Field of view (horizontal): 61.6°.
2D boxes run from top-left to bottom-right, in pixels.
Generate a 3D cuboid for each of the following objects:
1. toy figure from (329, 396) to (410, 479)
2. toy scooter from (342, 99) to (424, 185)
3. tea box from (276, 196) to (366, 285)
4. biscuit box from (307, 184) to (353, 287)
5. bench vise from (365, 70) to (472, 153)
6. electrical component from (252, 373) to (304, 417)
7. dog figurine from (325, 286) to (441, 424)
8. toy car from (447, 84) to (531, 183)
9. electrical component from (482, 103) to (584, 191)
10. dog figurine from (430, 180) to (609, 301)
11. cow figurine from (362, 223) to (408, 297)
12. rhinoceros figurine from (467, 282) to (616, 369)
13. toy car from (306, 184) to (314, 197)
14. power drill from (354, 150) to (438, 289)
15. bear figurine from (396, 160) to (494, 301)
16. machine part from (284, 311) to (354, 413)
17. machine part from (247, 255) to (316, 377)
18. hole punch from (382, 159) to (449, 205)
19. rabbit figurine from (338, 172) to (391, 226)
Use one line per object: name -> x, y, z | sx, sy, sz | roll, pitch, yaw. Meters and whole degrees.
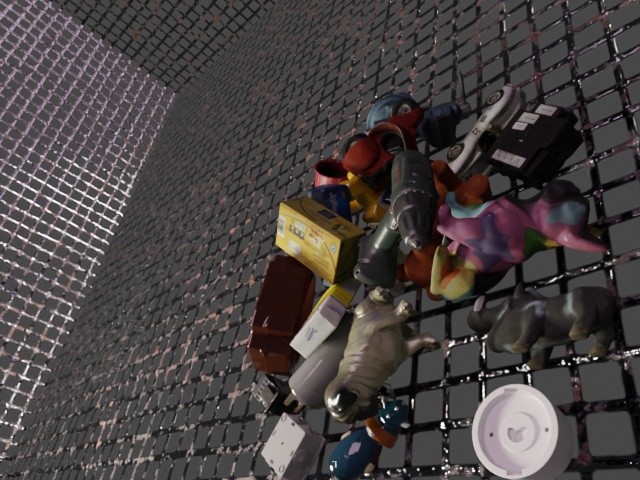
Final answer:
toy figure -> 0.078, 0.298, 0.812 | 0.154, 0.064, 0.058 | -46, -6, 7
toy scooter -> 0.130, -0.163, 0.996 | 0.184, 0.075, 0.135 | -37, 62, 21
tea box -> -0.002, -0.003, 0.992 | 0.170, 0.068, 0.098 | 35, 128, 36
biscuit box -> 0.028, -0.008, 1.063 | 0.063, 0.059, 0.202 | 11, 113, 58
bench vise -> 0.189, -0.263, 1.123 | 0.224, 0.128, 0.241 | -28, 32, 10
electrical component -> -0.087, 0.294, 1.035 | 0.047, 0.074, 0.119 | -56, 28, 1
dog figurine -> 0.063, 0.177, 0.829 | 0.190, 0.121, 0.172 | -42, 9, -11
toy car -> 0.299, -0.181, 0.951 | 0.201, 0.073, 0.056 | -54, 27, 2
electrical component -> 0.351, -0.157, 0.872 | 0.134, 0.058, 0.115 | -52, 33, 6
dog figurine -> 0.271, 0.008, 0.744 | 0.219, 0.108, 0.191 | 8, 107, 22
cow figurine -> 0.115, 0.017, 0.983 | 0.068, 0.098, 0.167 | -9, 55, 31
rhinoceros figurine -> 0.281, 0.104, 0.701 | 0.190, 0.073, 0.112 | -19, 47, 45
toy car -> -0.038, -0.066, 1.277 | 0.089, 0.053, 0.202 | -53, 4, 27
power drill -> 0.115, -0.016, 0.824 | 0.207, 0.086, 0.232 | 104, 178, -45
bear figurine -> 0.196, -0.011, 0.881 | 0.196, 0.131, 0.120 | -51, 46, -5
machine part -> 0.025, 0.213, 0.952 | 0.243, 0.079, 0.079 | -50, 31, 7
machine part -> -0.068, 0.147, 1.039 | 0.200, 0.087, 0.201 | 92, -167, -59
hole punch -> 0.192, -0.093, 1.006 | 0.116, 0.092, 0.142 | 8, 64, 53
rabbit figurine -> 0.093, -0.113, 1.143 | 0.162, 0.122, 0.173 | -63, 12, -18
